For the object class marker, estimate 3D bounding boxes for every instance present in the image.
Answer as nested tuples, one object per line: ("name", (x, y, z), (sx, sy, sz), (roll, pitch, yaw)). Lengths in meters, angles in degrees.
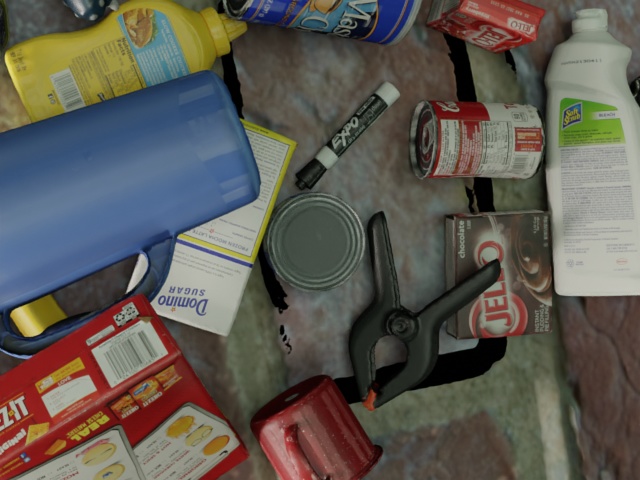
("marker", (0.022, -0.089, 0.930), (0.020, 0.020, 0.121), (44, 84, -11))

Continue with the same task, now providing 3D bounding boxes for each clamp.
("clamp", (0.066, 0.062, 0.929), (0.120, 0.039, 0.171), (33, 99, 14))

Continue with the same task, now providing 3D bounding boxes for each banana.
("banana", (-0.206, 0.072, 0.884), (0.197, 0.037, 0.069), (40, 68, -12))

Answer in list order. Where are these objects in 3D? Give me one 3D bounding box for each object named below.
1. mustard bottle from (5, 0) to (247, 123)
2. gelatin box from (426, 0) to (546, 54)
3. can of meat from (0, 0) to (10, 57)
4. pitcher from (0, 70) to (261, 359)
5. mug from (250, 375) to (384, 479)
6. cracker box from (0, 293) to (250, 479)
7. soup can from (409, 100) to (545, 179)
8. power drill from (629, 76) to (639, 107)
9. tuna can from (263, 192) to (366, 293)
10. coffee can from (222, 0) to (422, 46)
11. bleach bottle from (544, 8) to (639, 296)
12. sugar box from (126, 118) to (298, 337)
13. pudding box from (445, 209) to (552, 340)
("mustard bottle", (-0.149, -0.144, 0.869), (0.191, 0.058, 0.096), (-24, 103, -10))
("gelatin box", (0.140, -0.188, 0.912), (0.073, 0.089, 0.030), (18, 89, -13))
("can of meat", (-0.293, -0.159, 0.818), (0.102, 0.084, 0.057), (-5, 112, -12))
("pitcher", (-0.168, -0.028, 0.801), (0.242, 0.145, 0.149), (-21, 126, -7))
("mug", (-0.008, 0.170, 0.893), (0.093, 0.117, 0.081), (-30, 94, 13))
("cracker box", (-0.160, 0.150, 0.815), (0.164, 0.213, 0.072), (-32, 59, -8))
("soup can", (0.136, -0.086, 0.929), (0.102, 0.068, 0.068), (0, 93, -13))
("power drill", (0.357, -0.054, 0.983), (0.184, 0.057, 0.188), (10, 91, -13))
("tuna can", (-0.006, 0.001, 0.921), (0.086, 0.034, 0.086), (-1, 93, -12))
("coffee can", (0.002, -0.218, 0.863), (0.140, 0.103, 0.103), (5, 92, -22))
("bleach bottle", (0.252, -0.078, 0.947), (0.103, 0.068, 0.251), (-2, 93, 18))
("sugar box", (-0.092, -0.017, 0.897), (0.093, 0.048, 0.176), (20, 93, -12))
("pudding box", (0.159, 0.031, 0.955), (0.090, 0.039, 0.113), (-3, 94, -11))
